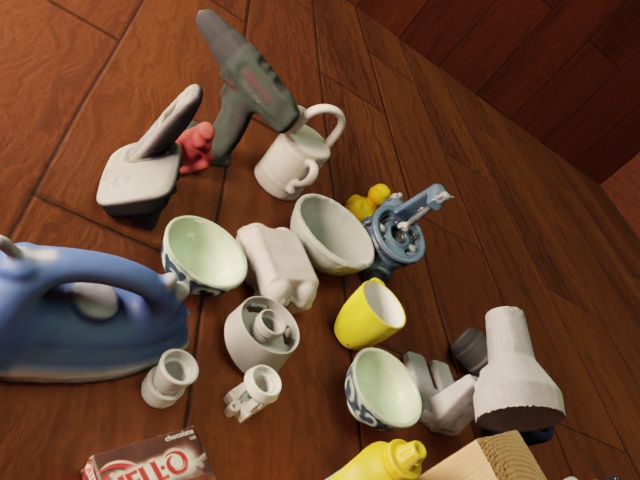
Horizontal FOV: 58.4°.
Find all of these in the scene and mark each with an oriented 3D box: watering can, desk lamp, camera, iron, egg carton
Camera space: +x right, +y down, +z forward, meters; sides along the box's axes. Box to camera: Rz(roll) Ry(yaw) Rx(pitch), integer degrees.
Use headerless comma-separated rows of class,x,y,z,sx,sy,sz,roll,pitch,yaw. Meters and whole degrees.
watering can,-0.033,-0.177,1.052,0.101,0.193,0.172,-6,54,-51
desk lamp,0.241,0.210,0.857,0.118,0.213,0.203,23,35,-28
camera,0.319,0.215,1.051,0.137,0.100,0.143,45,31,5
iron,-0.224,0.062,0.586,0.259,0.141,0.118,13,41,-40
egg carton,-0.066,0.042,0.861,0.108,0.069,0.150,9,44,-43

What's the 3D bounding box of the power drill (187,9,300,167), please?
power drill,-0.157,-0.239,0.975,0.230,0.208,0.076,38,31,-7

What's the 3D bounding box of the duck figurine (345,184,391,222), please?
duck figurine,0.108,-0.082,1.199,0.105,0.086,0.077,-5,54,-51

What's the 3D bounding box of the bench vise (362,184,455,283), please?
bench vise,0.150,-0.047,1.071,0.122,0.219,0.207,22,36,-30

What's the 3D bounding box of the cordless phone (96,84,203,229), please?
cordless phone,-0.220,-0.120,0.777,0.094,0.184,0.147,24,35,-28

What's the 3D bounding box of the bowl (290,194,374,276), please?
bowl,0.009,0.004,0.990,0.168,0.074,0.167,29,33,-21

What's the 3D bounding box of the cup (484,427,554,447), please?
cup,0.310,0.307,0.931,0.118,0.094,0.091,-8,56,-52

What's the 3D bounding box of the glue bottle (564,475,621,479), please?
glue bottle,0.354,0.376,0.817,0.037,0.173,0.078,7,45,-44

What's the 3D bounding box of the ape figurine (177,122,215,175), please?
ape figurine,-0.203,-0.153,0.929,0.078,0.092,0.076,23,35,-29
